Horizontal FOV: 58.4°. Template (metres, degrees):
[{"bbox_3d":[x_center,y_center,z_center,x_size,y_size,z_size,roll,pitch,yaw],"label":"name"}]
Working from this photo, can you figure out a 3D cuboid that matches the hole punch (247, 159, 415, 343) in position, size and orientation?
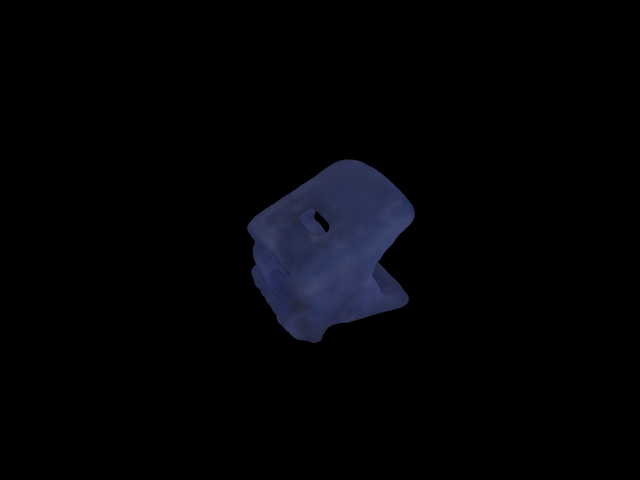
[{"bbox_3d":[0.004,0.001,0.400,0.101,0.091,0.108,-13,32,-22],"label":"hole punch"}]
